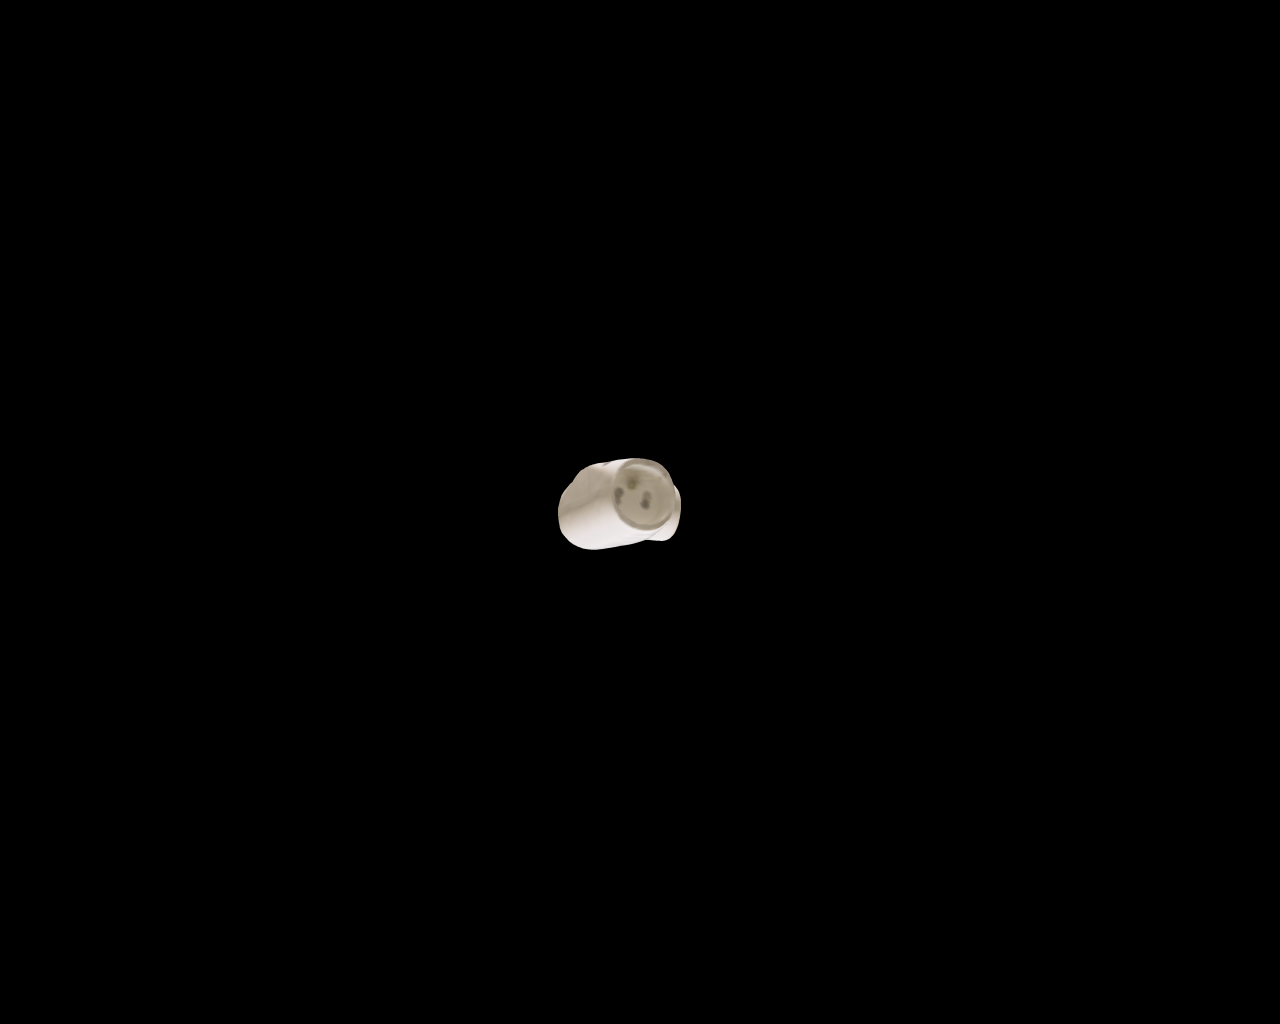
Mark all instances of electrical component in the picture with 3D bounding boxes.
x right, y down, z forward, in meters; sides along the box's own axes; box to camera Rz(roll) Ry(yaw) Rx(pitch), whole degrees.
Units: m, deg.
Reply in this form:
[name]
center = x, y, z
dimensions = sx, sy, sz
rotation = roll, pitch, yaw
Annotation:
[electrical component]
center = 0.001, -0.003, 0.650
dimensions = 0.079, 0.044, 0.077
rotation = 6, -13, -27
